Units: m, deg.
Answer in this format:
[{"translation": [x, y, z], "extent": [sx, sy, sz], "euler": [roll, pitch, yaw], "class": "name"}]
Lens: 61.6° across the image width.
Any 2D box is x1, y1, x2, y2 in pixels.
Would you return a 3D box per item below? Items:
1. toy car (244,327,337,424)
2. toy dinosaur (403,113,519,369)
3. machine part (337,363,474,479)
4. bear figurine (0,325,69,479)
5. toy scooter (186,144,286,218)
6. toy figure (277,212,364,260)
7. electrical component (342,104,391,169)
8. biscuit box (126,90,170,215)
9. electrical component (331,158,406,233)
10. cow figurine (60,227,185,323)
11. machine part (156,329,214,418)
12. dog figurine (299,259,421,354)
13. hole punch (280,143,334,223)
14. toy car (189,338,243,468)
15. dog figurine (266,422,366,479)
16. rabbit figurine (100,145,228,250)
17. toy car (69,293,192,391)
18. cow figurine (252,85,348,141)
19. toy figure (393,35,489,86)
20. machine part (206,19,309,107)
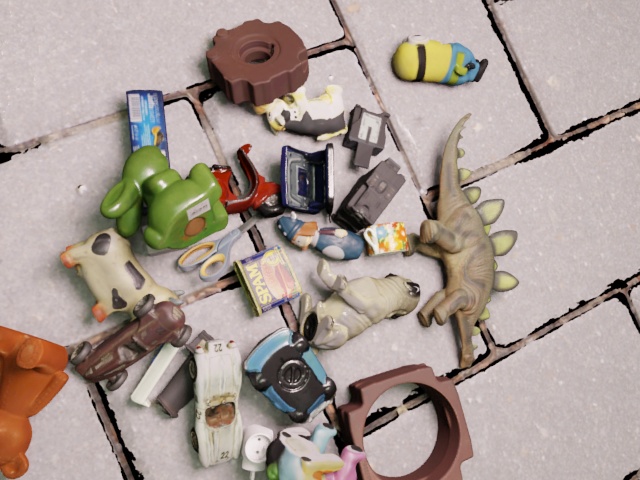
[{"translation": [-0.051, 0.211, 0.870], "extent": [0.109, 0.103, 0.161], "euler": [-42, 107, -10], "class": "toy car"}, {"translation": [0.257, 0.002, 0.987], "extent": [0.198, 0.105, 0.471], "euler": [-8, 92, -22], "class": "toy dinosaur"}, {"translation": [0.142, 0.323, 0.910], "extent": [0.201, 0.087, 0.201], "euler": [-13, 86, -15], "class": "machine part"}, {"translation": [-0.448, 0.229, 0.762], "extent": [0.120, 0.131, 0.196], "euler": [18, 71, 14], "class": "bear figurine"}, {"translation": [-0.153, -0.096, 0.913], "extent": [0.184, 0.075, 0.135], "euler": [-10, 79, -16], "class": "toy scooter"}, {"translation": [-0.001, -0.005, 0.937], "extent": [0.154, 0.058, 0.064], "euler": [14, 114, -12], "class": "toy figure"}, {"translation": [0.084, -0.185, 0.999], "extent": [0.075, 0.048, 0.119], "euler": [12, 79, -12], "class": "electrical component"}, {"translation": [-0.282, -0.145, 0.894], "extent": [0.059, 0.063, 0.202], "euler": [-6, 82, -14], "class": "biscuit box"}, {"translation": [0.089, -0.081, 0.949], "extent": [0.058, 0.115, 0.134], "euler": [40, 72, -9], "class": "electrical component"}, {"translation": [-0.297, 0.072, 0.840], "extent": [0.127, 0.085, 0.194], "euler": [-28, 103, -5], "class": "cow figurine"}, {"translation": [-0.207, 0.219, 0.867], "extent": [0.084, 0.039, 0.139], "euler": [41, 72, -13], "class": "machine part"}, {"translation": [0.073, 0.131, 0.927], "extent": [0.190, 0.121, 0.172], "euler": [18, 110, -28], "class": "dog figurine"}, {"translation": [-0.018, -0.103, 0.929], "extent": [0.092, 0.115, 0.142], "euler": [-4, 82, 3], "class": "hole punch"}, {"translation": [-0.160, 0.252, 0.836], "extent": [0.073, 0.056, 0.201], "euler": [-4, 100, -32], "class": "toy car"}, {"translation": [-0.019, 0.406, 0.820], "extent": [0.191, 0.109, 0.219], "euler": [11, 94, -47], "class": "dog figurine"}, {"translation": [-0.243, -0.065, 0.809], "extent": [0.159, 0.121, 0.170], "euler": [-38, 64, -14], "class": "rabbit figurine"}, {"translation": [-0.286, 0.159, 0.803], "extent": [0.202, 0.053, 0.089], "euler": [-34, 119, 12], "class": "toy car"}, {"translation": [-0.035, -0.222, 0.969], "extent": [0.167, 0.068, 0.098], "euler": [-9, 89, -14], "class": "cow figurine"}, {"translation": [0.233, -0.343, 1.046], "extent": [0.180, 0.082, 0.089], "euler": [12, 76, -15], "class": "toy figure"}, {"translation": [-0.108, -0.312, 0.935], "extent": [0.179, 0.056, 0.179], "euler": [0, 58, 0], "class": "machine part"}]
